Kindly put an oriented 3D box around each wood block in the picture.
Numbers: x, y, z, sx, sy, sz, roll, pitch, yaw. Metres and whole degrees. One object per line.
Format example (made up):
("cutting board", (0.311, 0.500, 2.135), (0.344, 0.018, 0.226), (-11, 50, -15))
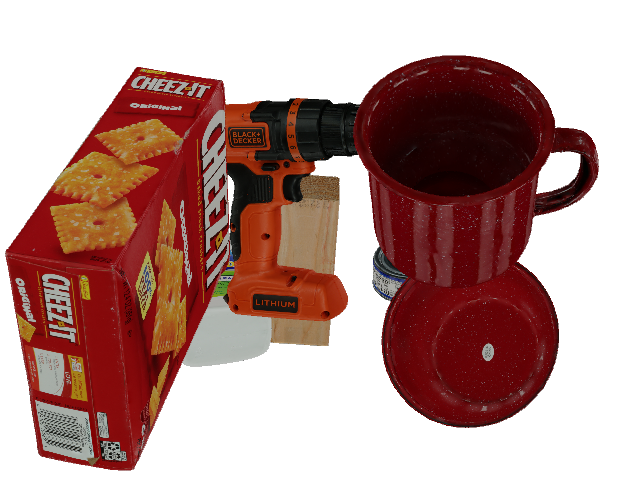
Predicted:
("wood block", (-0.026, 0.025, 1.402), (0.090, 0.206, 0.091), (4, 24, -2))

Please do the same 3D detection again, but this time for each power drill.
("power drill", (-0.021, -0.028, 0.906), (0.185, 0.188, 0.057), (3, 18, 24))

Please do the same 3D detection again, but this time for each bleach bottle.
("bleach bottle", (-0.129, 0.044, 1.162), (0.102, 0.068, 0.251), (-6, 26, -16))

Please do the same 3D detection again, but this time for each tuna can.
("tuna can", (0.097, 0.030, 1.116), (0.086, 0.034, 0.086), (-2, 31, 1))

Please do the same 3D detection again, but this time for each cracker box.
("cracker box", (-0.117, 0.013, 0.682), (0.072, 0.164, 0.213), (9, 38, 8))

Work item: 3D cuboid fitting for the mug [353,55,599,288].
("mug", (0.077, -0.031, 0.526), (0.117, 0.093, 0.081), (-6, -36, 2))

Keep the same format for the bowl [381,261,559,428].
("bowl", (0.137, 0.091, 0.925), (0.162, 0.162, 0.055), (0, 6, -6))
